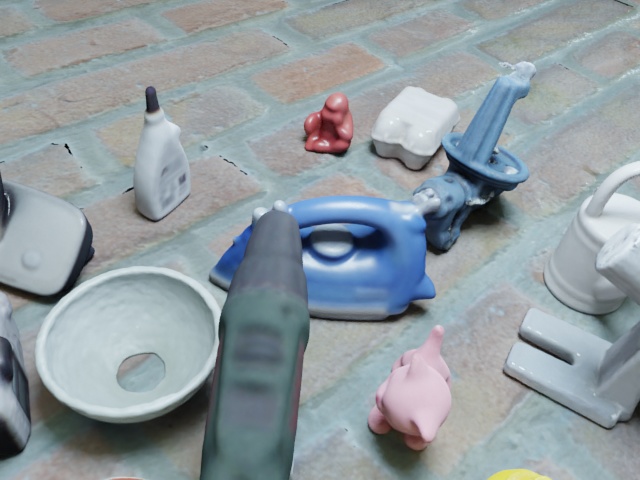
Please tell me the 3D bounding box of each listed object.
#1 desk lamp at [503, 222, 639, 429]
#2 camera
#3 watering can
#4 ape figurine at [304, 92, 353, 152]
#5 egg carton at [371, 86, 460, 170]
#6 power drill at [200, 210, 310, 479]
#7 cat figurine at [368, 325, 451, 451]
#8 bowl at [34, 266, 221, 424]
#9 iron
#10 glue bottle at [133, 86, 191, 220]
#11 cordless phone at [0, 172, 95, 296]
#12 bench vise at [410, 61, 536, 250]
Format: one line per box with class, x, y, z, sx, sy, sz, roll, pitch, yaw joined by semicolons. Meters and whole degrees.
desk lamp;0.315;0.090;0.548;0.203;0.213;0.118;26;48;16
camera;-0.336;0.120;0.496;0.137;0.101;0.143;-14;50;-21
watering can;0.346;-0.004;0.658;0.101;0.194;0.172;-7;47;-15
ape figurine;0.019;-0.176;0.846;0.076;0.092;0.077;-31;57;-32
egg carton;0.147;-0.176;0.882;0.107;0.069;0.150;26;48;16
power drill;-0.050;0.120;0.465;0.075;0.208;0.229;5;46;-3
cat figurine;0.092;0.136;0.535;0.067;0.118;0.128;22;47;13
bowl;-0.175;0.109;0.550;0.167;0.075;0.167;5;46;-4
iron;0.006;0.002;0.636;0.258;0.141;0.118;1;46;-7
glue bottle;-0.194;-0.108;0.689;0.037;0.173;0.078;26;48;16
cordless phone;-0.319;-0.038;0.594;0.147;0.185;0.094;17;46;8
bench vise;0.200;-0.098;0.708;0.121;0.220;0.208;24;47;14
